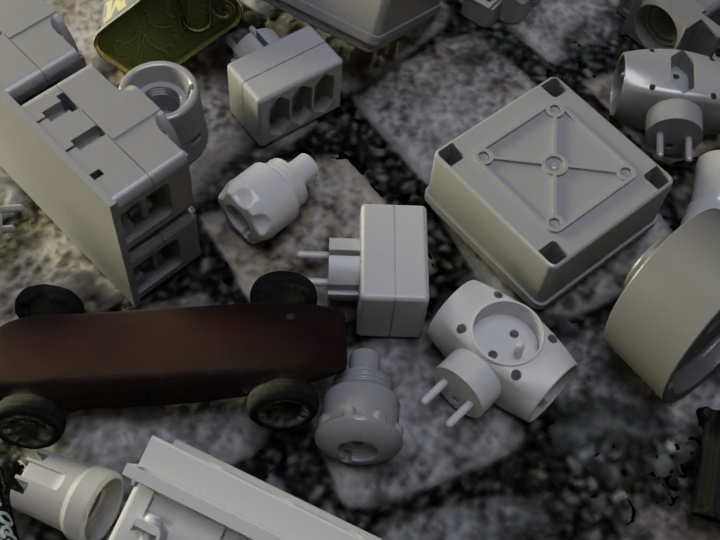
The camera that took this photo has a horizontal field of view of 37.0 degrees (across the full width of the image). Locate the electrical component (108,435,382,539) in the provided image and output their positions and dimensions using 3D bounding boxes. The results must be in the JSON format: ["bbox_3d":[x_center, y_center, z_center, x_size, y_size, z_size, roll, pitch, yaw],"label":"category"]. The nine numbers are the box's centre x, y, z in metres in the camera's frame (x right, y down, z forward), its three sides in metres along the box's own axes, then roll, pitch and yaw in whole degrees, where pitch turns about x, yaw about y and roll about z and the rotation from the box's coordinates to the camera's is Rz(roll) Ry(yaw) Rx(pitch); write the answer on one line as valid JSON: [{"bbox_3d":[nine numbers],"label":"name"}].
[{"bbox_3d":[-0.059,0.138,0.539,0.121,0.078,0.063,24,82,11],"label":"electrical component"}]

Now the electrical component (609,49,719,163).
[{"bbox_3d":[0.209,-0.104,0.716,0.077,0.043,0.079,9,58,2],"label":"electrical component"}]

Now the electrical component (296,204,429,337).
[{"bbox_3d":[0.000,0.000,0.637,0.077,0.047,0.065,2,59,-2],"label":"electrical component"}]

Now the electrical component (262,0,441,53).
[{"bbox_3d":[-0.006,-0.206,0.735,0.109,0.056,0.109,29,35,14],"label":"electrical component"}]

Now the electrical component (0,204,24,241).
[{"bbox_3d":[-0.237,-0.028,0.635,0.077,0.065,0.047,-8,55,-43],"label":"electrical component"}]

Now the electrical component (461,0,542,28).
[{"bbox_3d":[0.107,-0.220,0.773,0.058,0.057,0.078,35,63,17],"label":"electrical component"}]

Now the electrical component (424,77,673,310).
[{"bbox_3d":[0.116,-0.049,0.669,0.109,0.056,0.108,-34,66,-21],"label":"electrical component"}]

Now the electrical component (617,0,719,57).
[{"bbox_3d":[0.229,-0.183,0.767,0.064,0.042,0.081,-34,67,-23],"label":"electrical component"}]

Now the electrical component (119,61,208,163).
[{"bbox_3d":[-0.127,-0.100,0.691,0.055,0.047,0.055,2,59,-3],"label":"electrical component"}]

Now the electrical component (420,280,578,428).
[{"bbox_3d":[0.069,0.056,0.609,0.077,0.044,0.079,41,64,20],"label":"electrical component"}]

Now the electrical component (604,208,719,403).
[{"bbox_3d":[0.185,0.015,0.608,0.108,0.108,0.060,-35,61,-22],"label":"electrical component"}]

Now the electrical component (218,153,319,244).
[{"bbox_3d":[-0.053,-0.049,0.667,0.043,0.043,0.062,40,63,19],"label":"electrical component"}]

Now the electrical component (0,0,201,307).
[{"bbox_3d":[-0.174,-0.081,0.642,0.060,0.105,0.186,-38,68,-23],"label":"electrical component"}]

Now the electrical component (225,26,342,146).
[{"bbox_3d":[-0.060,-0.134,0.716,0.066,0.047,0.076,-31,65,-20],"label":"electrical component"}]

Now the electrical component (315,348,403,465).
[{"bbox_3d":[0.001,0.073,0.595,0.048,0.048,0.062,5,52,0],"label":"electrical component"}]

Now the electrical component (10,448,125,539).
[{"bbox_3d":[-0.153,0.117,0.562,0.046,0.040,0.040,18,59,15],"label":"electrical component"}]

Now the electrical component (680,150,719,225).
[{"bbox_3d":[0.225,-0.037,0.679,0.044,0.044,0.065,23,65,11],"label":"electrical component"}]
